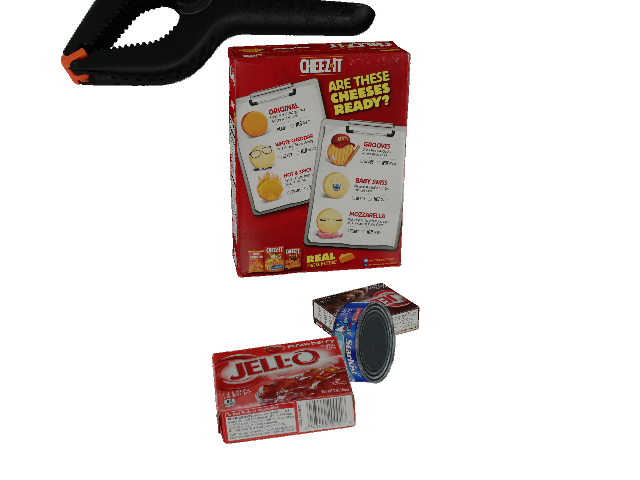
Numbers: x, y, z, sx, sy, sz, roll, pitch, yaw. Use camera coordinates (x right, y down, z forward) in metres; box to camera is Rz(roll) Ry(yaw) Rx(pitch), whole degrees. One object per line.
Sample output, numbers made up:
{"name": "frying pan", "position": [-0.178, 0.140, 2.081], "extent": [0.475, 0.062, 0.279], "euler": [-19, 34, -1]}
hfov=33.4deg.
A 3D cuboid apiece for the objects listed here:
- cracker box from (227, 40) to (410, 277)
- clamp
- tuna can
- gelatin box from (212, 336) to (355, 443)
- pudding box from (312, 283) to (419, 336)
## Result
{"name": "cracker box", "position": [-0.004, -0.078, 1.020], "extent": [0.164, 0.214, 0.072], "euler": [-4, 22, -11]}
{"name": "clamp", "position": [-0.078, -0.161, 0.740], "extent": [0.210, 0.165, 0.036], "euler": [-36, -19, -7]}
{"name": "tuna can", "position": [0.045, 0.107, 1.124], "extent": [0.034, 0.086, 0.086], "euler": [-2, -1, 30]}
{"name": "gelatin box", "position": [-0.026, 0.098, 0.711], "extent": [0.089, 0.030, 0.073], "euler": [-7, 25, -5]}
{"name": "pudding box", "position": [0.059, 0.096, 1.391], "extent": [0.113, 0.039, 0.090], "euler": [-14, 24, -26]}
